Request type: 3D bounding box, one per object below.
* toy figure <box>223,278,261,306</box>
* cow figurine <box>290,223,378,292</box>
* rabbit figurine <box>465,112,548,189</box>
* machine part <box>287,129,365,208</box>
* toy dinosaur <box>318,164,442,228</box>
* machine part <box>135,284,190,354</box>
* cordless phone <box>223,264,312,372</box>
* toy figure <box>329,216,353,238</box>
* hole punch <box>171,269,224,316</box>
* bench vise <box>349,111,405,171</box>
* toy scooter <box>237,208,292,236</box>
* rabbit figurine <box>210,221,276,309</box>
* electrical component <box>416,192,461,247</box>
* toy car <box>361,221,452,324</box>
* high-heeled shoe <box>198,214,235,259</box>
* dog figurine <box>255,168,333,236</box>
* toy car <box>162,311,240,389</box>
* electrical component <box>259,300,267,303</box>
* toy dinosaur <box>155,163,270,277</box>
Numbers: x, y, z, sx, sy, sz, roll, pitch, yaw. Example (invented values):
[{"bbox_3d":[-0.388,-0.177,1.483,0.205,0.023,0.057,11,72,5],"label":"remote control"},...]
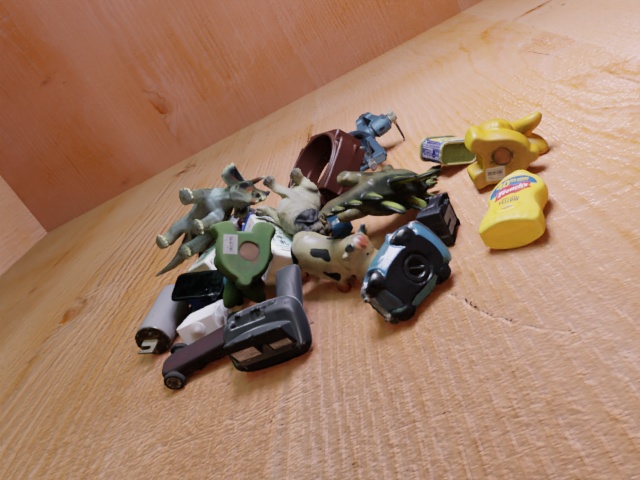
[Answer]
[{"bbox_3d":[-0.169,0.067,1.184,0.082,0.089,0.180,-20,22,12],"label":"toy figure"},{"bbox_3d":[0.032,0.027,0.966,0.195,0.127,0.085,12,48,34],"label":"cow figurine"},{"bbox_3d":[0.359,-0.199,1.060,0.162,0.121,0.173,-18,24,16],"label":"rabbit figurine"},{"bbox_3d":[0.008,-0.169,1.345,0.201,0.087,0.201,2,72,58],"label":"machine part"},{"bbox_3d":[0.124,-0.093,1.057,0.199,0.105,0.471,0,18,46],"label":"toy dinosaur"},{"bbox_3d":[-0.344,0.172,1.192,0.079,0.079,0.243,-24,23,14],"label":"machine part"},{"bbox_3d":[-0.092,0.122,0.922,0.147,0.088,0.184,-23,39,16],"label":"cordless phone"},{"bbox_3d":[-0.003,-0.005,1.174,0.154,0.064,0.058,-29,62,14],"label":"toy figure"},{"bbox_3d":[-0.255,0.128,1.185,0.116,0.092,0.142,-9,24,2],"label":"hole punch"},{"bbox_3d":[0.132,-0.252,1.441,0.224,0.128,0.241,-25,31,2],"label":"bench vise"},{"bbox_3d":[-0.124,-0.024,1.313,0.184,0.075,0.135,-1,43,14],"label":"toy scooter"},{"bbox_3d":[-0.146,0.048,1.040,0.121,0.159,0.170,-7,-9,-16],"label":"rabbit figurine"},{"bbox_3d":[0.203,-0.023,0.941,0.048,0.074,0.119,-15,23,33],"label":"electrical component"},{"bbox_3d":[0.126,0.057,0.854,0.161,0.109,0.103,-51,6,-18],"label":"toy car"},{"bbox_3d":[-0.246,0.013,1.456,0.145,0.086,0.249,2,45,-2],"label":"high-heeled shoe"},{"bbox_3d":[-0.021,-0.054,1.140,0.172,0.121,0.191,-23,47,-38],"label":"dog figurine"},{"bbox_3d":[-0.205,0.203,0.989,0.202,0.053,0.089,-29,28,12],"label":"toy car"},{"bbox_3d":[-0.084,0.144,0.985,0.102,0.045,0.078,2,66,56],"label":"electrical component"},{"bbox_3d":[-0.276,-0.049,1.318,0.192,0.131,0.405,-27,-8,-46],"label":"toy dinosaur"}]
